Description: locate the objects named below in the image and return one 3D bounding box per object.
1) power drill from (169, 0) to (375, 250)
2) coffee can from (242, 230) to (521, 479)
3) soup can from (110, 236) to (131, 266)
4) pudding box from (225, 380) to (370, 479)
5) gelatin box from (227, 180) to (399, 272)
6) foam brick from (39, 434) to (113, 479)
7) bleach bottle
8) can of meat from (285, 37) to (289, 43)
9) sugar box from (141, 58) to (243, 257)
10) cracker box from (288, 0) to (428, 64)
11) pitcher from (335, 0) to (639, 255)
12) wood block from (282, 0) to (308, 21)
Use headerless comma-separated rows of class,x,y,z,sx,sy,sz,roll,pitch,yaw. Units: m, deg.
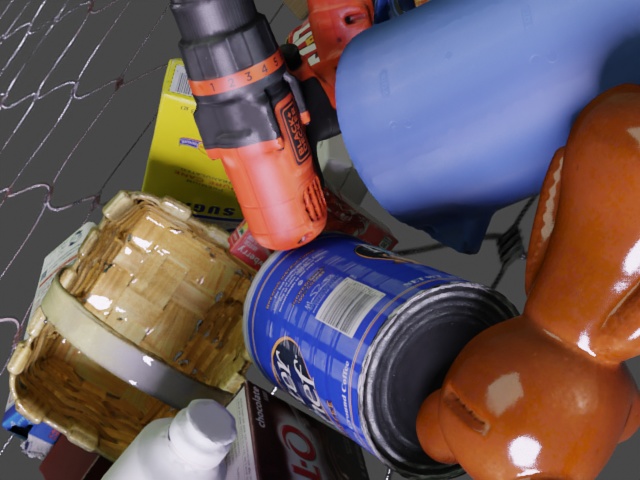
power drill,-0.016,-0.112,0.629,0.057,0.184,0.187,-2,28,30
coffee can,0.032,0.057,0.581,0.103,0.102,0.140,-58,29,-6
soup can,-0.140,-0.014,0.947,0.102,0.068,0.068,-34,35,34
pudding box,-0.011,0.139,0.570,0.039,0.090,0.113,-46,29,16
gelatin box,-0.005,0.001,0.707,0.073,0.089,0.030,-50,20,9
foam brick,-0.170,0.177,0.805,0.053,0.051,0.078,-55,29,-3
bleach bottle,-0.115,0.172,0.579,0.251,0.068,0.102,-54,2,28
can of meat,-0.037,-0.111,0.909,0.084,0.057,0.102,-35,34,36
sugar box,-0.084,-0.054,0.809,0.176,0.093,0.048,113,169,-50
cracker box,0.067,-0.158,0.789,0.214,0.072,0.164,-37,33,29
pitcher,0.133,-0.108,0.573,0.243,0.149,0.145,-22,32,40
wood block,0.007,-0.266,0.895,0.090,0.091,0.206,-44,8,-11
